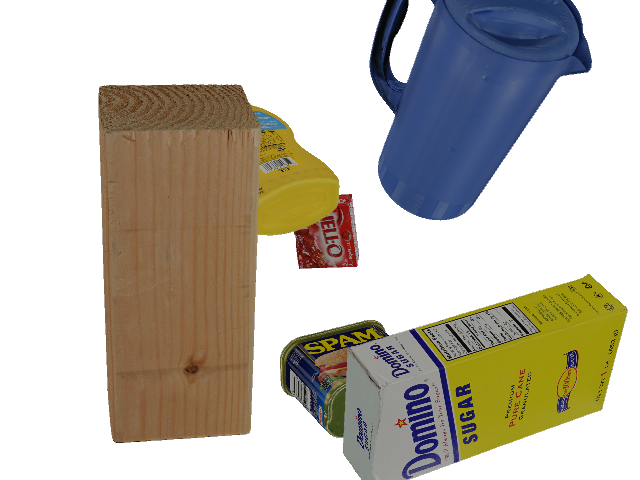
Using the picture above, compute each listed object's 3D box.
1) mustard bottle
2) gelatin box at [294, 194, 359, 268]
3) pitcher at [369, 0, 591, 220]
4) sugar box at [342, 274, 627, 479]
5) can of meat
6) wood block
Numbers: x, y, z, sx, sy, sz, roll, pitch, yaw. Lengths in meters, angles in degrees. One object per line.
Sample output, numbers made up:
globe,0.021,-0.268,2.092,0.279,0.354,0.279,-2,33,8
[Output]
mustard bottle,-0.066,-0.081,1.010,0.096,0.058,0.192,-19,43,-21
gelatin box,0.005,-0.010,1.287,0.073,0.089,0.030,-2,29,11
pitcher,0.128,-0.136,1.009,0.144,0.149,0.243,-10,-33,-26
sugar box,0.102,0.088,0.664,0.176,0.093,0.048,-17,40,-22
can of meat,0.030,0.115,0.885,0.102,0.057,0.084,-12,25,-24
wood block,-0.090,0.014,0.668,0.090,0.206,0.090,-2,25,-12
